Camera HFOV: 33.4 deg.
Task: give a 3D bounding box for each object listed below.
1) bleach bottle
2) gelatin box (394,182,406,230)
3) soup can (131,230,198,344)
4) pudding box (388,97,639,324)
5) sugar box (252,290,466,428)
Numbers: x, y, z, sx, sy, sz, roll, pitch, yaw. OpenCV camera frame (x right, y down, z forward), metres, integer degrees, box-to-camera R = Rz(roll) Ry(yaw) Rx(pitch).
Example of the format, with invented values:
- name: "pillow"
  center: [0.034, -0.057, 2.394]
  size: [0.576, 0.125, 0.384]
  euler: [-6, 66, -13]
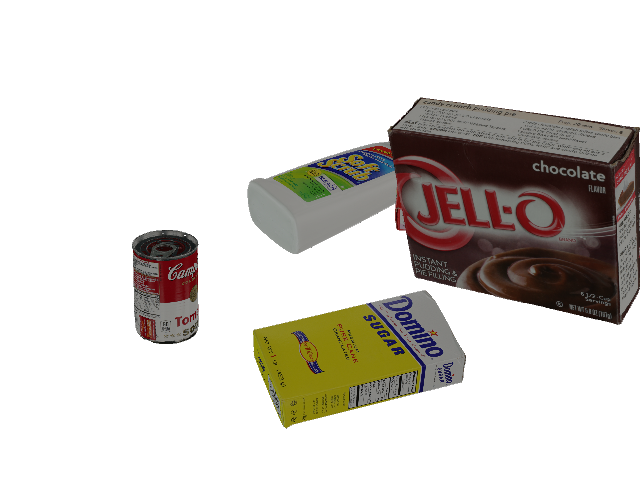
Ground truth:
- name: "bleach bottle"
  center: [0.045, -0.071, 1.247]
  size: [0.250, 0.068, 0.103]
  euler: [-26, 44, -27]
- name: "gelatin box"
  center: [0.100, -0.042, 0.767]
  size: [0.089, 0.073, 0.030]
  euler: [3, -37, 7]
- name: "soup can"
  center: [-0.162, 0.049, 1.118]
  size: [0.068, 0.102, 0.068]
  euler: [2, 24, -1]
- name: "pudding box"
  center: [0.093, -0.016, 0.504]
  size: [0.114, 0.090, 0.039]
  euler: [11, 43, 31]
- name: "sugar box"
  center: [0.035, 0.106, 0.981]
  size: [0.176, 0.048, 0.093]
  euler: [-15, 45, -12]
